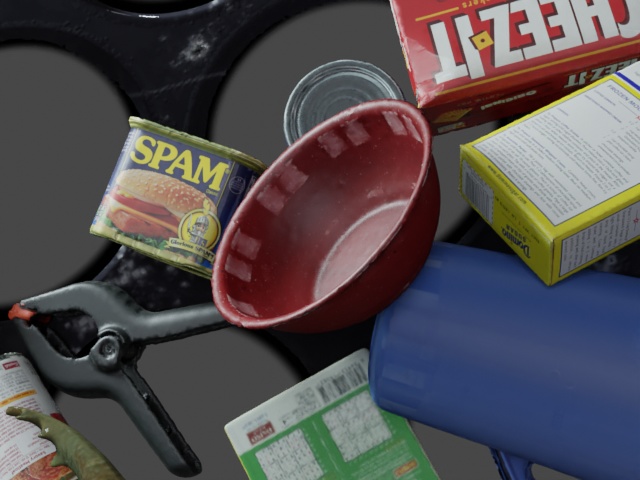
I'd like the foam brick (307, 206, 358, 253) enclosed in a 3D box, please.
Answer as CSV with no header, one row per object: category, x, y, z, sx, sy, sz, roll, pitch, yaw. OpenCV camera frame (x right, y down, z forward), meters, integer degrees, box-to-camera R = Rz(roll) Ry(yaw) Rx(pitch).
foam brick,-0.005,0.001,0.700,0.078,0.053,0.051,-23,75,6

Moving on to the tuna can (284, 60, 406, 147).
tuna can,0.019,-0.078,0.722,0.086,0.033,0.086,-2,78,10

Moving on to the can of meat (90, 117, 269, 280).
can of meat,-0.095,-0.026,0.720,0.102,0.057,0.084,20,84,14

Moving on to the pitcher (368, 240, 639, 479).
pitcher,0.154,0.088,0.620,0.243,0.145,0.149,14,60,16

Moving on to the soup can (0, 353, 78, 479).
soup can,-0.197,0.133,0.697,0.068,0.068,0.102,-37,73,1

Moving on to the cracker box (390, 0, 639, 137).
cracker box,0.121,-0.195,0.710,0.164,0.072,0.214,-14,76,7

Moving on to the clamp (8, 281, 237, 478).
clamp,-0.125,0.067,0.714,0.171,0.039,0.120,28,82,15

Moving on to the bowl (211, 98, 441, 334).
bowl,0.014,-0.003,0.615,0.162,0.055,0.162,-33,33,24

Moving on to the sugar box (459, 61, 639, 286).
sugar box,0.178,-0.050,0.618,0.176,0.048,0.093,-24,49,-15
